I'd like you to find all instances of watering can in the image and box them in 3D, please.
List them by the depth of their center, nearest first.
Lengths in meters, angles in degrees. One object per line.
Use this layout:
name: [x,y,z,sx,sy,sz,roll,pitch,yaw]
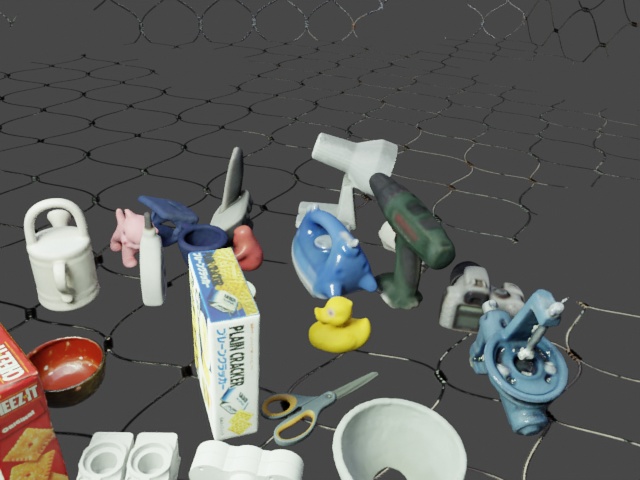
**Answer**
watering can: [-0.445,0.013,0.977,0.101,0.194,0.172,-23,42,-37]

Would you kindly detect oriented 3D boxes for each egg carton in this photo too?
egg carton: [0.196,0.005,1.194,0.107,0.069,0.149,-16,38,-30]

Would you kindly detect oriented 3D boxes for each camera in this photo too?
camera: [0.291,0.093,1.039,0.143,0.101,0.137,8,32,5]

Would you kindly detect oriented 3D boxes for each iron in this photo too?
iron: [0.010,0.004,1.103,0.119,0.141,0.257,-12,36,-25]

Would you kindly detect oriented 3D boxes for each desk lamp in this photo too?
desk lamp: [0.056,-0.125,1.247,0.203,0.214,0.118,5,32,1]

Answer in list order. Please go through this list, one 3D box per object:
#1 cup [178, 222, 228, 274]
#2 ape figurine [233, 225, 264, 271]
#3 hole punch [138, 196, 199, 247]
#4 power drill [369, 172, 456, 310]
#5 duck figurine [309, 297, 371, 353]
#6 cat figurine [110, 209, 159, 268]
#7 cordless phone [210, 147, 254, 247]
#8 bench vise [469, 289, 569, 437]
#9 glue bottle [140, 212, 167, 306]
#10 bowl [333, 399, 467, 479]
cup: [-0.227,0.025,1.081,0.092,0.095,0.117,-23,41,-37]
ape figurine: [-0.147,0.012,1.116,0.076,0.092,0.078,19,35,22]
hole punch: [-0.315,-0.053,1.196,0.108,0.091,0.101,30,40,34]
power drill: [0.149,0.011,1.048,0.076,0.208,0.228,-14,37,-27]
duck figurine: [0.035,0.134,0.952,0.104,0.086,0.077,0,32,-7]
cat figurine: [-0.361,-0.016,1.106,0.067,0.118,0.127,-22,41,-35]
cordless phone: [-0.185,-0.087,1.180,0.094,0.185,0.147,1,32,-5]
bench vise: [0.282,0.145,0.842,0.122,0.220,0.206,-11,35,-23]
glue bottle: [-0.291,0.027,0.994,0.037,0.173,0.078,0,32,-7]
bowl: [0.097,0.287,0.727,0.167,0.075,0.167,4,32,-2]
